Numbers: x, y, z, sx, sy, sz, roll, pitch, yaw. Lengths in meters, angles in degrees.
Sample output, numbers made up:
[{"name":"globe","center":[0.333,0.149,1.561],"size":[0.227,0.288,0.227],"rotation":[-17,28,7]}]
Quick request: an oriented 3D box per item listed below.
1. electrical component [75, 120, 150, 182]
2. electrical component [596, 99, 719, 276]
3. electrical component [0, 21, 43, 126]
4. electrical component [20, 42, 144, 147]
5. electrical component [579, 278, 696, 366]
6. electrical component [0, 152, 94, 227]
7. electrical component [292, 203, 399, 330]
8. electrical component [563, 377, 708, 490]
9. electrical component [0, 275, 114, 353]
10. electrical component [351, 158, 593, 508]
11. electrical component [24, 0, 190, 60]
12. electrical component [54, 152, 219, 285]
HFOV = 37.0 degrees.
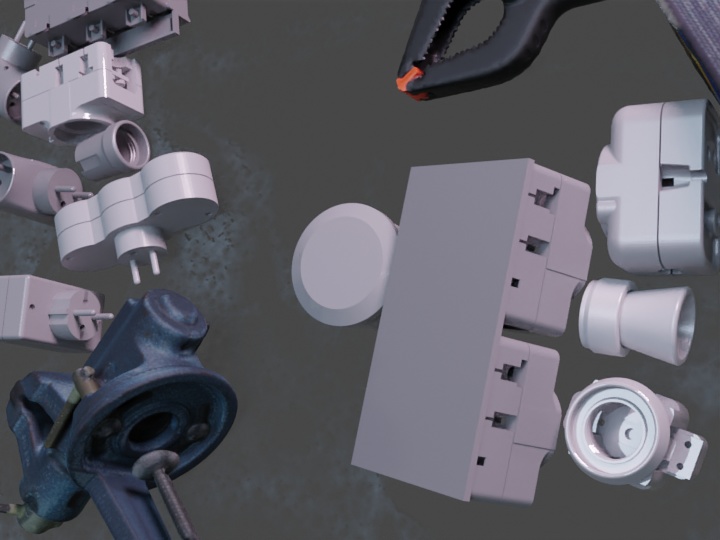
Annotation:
[{"name":"electrical component","center":[-0.194,-0.091,0.841],"size":[0.046,0.040,0.040],"rotation":[-15,72,31]},{"name":"electrical component","center":[0.172,-0.046,0.616],"size":[0.059,0.054,0.095],"rotation":[-1,78,29]},{"name":"electrical component","center":[-0.296,-0.173,0.913],"size":[0.077,0.043,0.079],"rotation":[32,96,31]},{"name":"electrical component","center":[-0.222,-0.135,0.859],"size":[0.089,0.050,0.055],"rotation":[-15,72,26]},{"name":"electrical component","center":[0.158,0.029,0.613],"size":[0.055,0.045,0.045],"rotation":[7,83,31]},{"name":"electrical component","center":[-0.245,-0.061,0.840],"size":[0.079,0.077,0.043],"rotation":[4,81,30]},{"name":"electrical component","center":[0.000,0.000,0.705],"size":[0.080,0.051,0.080],"rotation":[-7,76,28]},{"name":"electrical component","center":[0.148,0.091,0.598],"size":[0.078,0.057,0.058],"rotation":[20,89,31]},{"name":"electrical component","center":[-0.219,0.034,0.801],"size":[0.076,0.083,0.047],"rotation":[-2,78,29]},{"name":"electrical component","center":[0.067,0.035,0.631],"size":[0.105,0.060,0.186],"rotation":[3,80,56]},{"name":"electrical component","center":[-0.204,-0.210,0.858],"size":[0.121,0.063,0.078],"rotation":[-14,73,26]},{"name":"electrical component","center":[-0.165,-0.026,0.802],"size":[0.138,0.052,0.073],"rotation":[-24,69,24]}]
